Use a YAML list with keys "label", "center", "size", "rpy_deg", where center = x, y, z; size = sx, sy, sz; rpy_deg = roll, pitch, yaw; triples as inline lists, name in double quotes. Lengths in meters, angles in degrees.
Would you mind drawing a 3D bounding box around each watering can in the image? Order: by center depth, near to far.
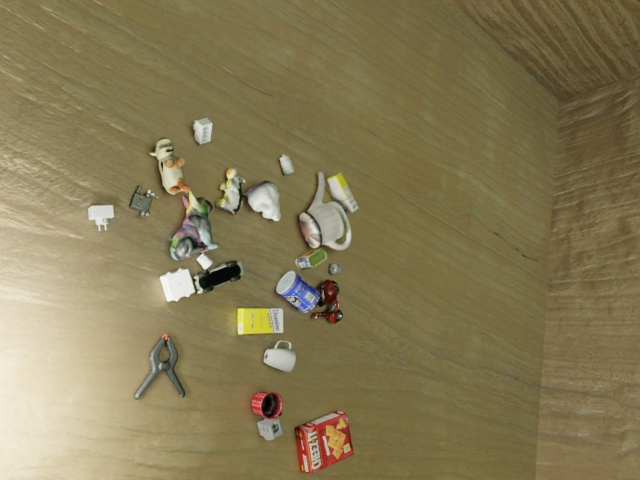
- label: "watering can"
  center: [0.007, -0.108, 2.142]
  size: [0.227, 0.102, 0.349]
  rpy_deg: [-22, 85, -38]

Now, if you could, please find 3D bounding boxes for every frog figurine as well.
- label: "frog figurine"
  center: [-0.201, -0.144, 1.980]
  size: [0.159, 0.121, 0.139]
  rpy_deg: [54, 35, -2]
